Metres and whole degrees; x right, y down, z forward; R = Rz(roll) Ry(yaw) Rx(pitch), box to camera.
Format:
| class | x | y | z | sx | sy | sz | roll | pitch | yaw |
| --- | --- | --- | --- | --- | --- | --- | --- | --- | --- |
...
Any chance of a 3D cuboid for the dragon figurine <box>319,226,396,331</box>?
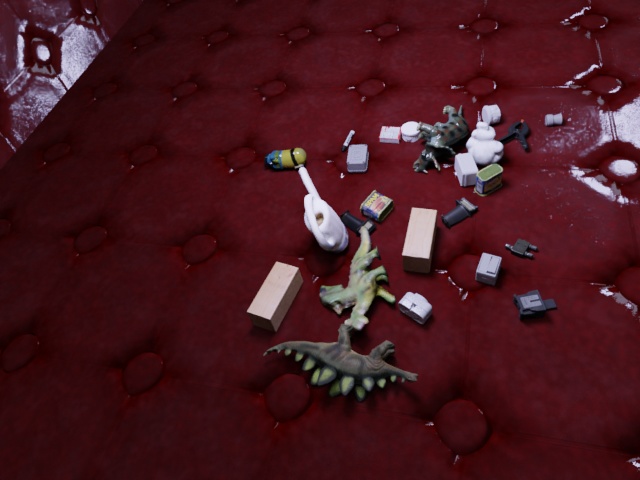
| class | x | y | z | sx | sy | sz | roll | pitch | yaw |
| --- | --- | --- | --- | --- | --- | --- | --- | --- | --- |
| dragon figurine | 0.105 | 0.135 | 1.703 | 0.420 | 0.242 | 0.119 | -108 | 173 | -49 |

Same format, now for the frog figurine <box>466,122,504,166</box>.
| class | x | y | z | sx | sy | sz | roll | pitch | yaw |
| --- | --- | --- | --- | --- | --- | --- | --- | --- | --- |
| frog figurine | 0.626 | -0.361 | 1.950 | 0.124 | 0.138 | 0.156 | -50 | 147 | -24 |

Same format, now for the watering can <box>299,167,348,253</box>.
| class | x | y | z | sx | sy | sz | roll | pitch | yaw |
| --- | --- | --- | --- | --- | --- | --- | --- | --- | --- |
| watering can | 0.006 | -0.092 | 1.831 | 0.220 | 0.103 | 0.356 | 48 | 22 | -45 |
